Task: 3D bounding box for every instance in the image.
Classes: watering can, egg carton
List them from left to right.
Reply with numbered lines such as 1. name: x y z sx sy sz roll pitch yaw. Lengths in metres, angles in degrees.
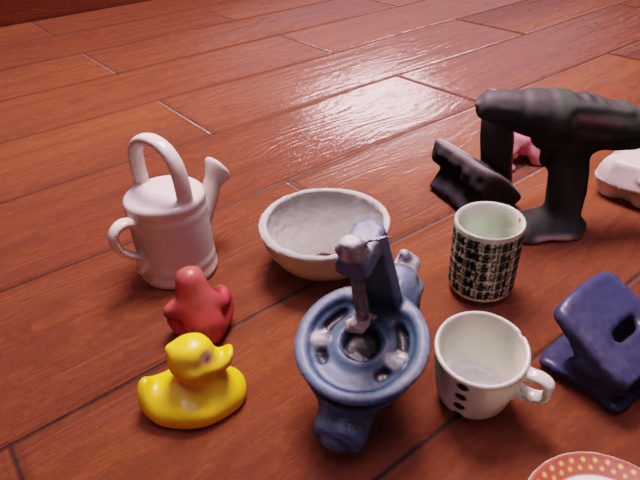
1. watering can: -0.187 -0.047 0.717 0.100 0.194 0.173 8 36 16
2. egg carton: 0.493 -0.090 0.849 0.107 0.069 0.149 -31 43 -34

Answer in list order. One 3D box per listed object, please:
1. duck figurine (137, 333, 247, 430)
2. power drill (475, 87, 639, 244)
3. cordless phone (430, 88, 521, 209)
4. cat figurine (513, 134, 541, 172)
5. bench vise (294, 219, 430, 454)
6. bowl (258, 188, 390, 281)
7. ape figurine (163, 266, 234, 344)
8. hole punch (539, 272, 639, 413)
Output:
1. duck figurine: -0.127 0.129 0.554 0.104 0.086 0.077 -8 35 -8
2. power drill: 0.306 -0.101 0.753 0.229 0.209 0.075 -6 35 -5
3. cordless phone: 0.231 -0.142 0.837 0.094 0.185 0.147 -19 38 -22
4. cat figurine: 0.348 -0.185 0.953 0.128 0.118 0.067 -14 36 -16
5. bench vise: 0.041 0.056 0.532 0.121 0.220 0.207 2 35 7
6. bowl: 0.007 0.003 0.739 0.167 0.075 0.167 -2 35 1
7. ape figurine: -0.137 0.067 0.638 0.078 0.092 0.076 -8 35 -8
8. hole punch: 0.292 0.097 0.570 0.109 0.091 0.100 -26 41 -30
